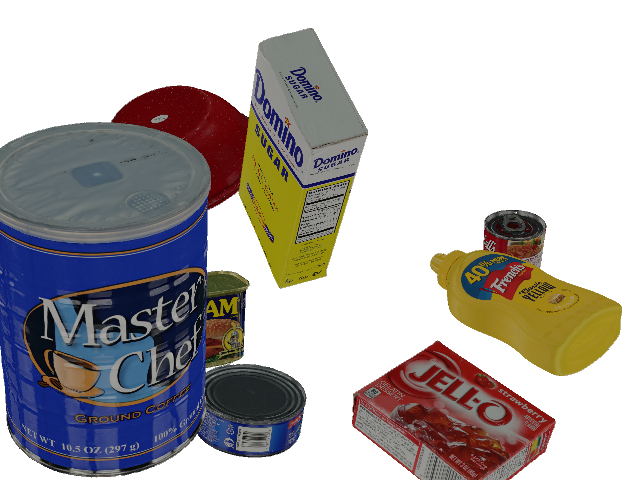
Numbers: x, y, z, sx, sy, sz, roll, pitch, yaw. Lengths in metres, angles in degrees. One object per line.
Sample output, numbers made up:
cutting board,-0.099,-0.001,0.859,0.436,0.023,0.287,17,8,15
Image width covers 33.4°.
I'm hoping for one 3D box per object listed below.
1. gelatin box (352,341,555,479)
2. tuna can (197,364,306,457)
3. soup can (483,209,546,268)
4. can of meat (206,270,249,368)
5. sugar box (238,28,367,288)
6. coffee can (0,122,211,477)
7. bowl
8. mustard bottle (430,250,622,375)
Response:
gelatin box,0.073,0.101,0.599,0.073,0.030,0.089,-26,46,-37
tuna can,-0.055,0.131,0.824,0.086,0.034,0.086,7,22,-3
soup can,0.217,0.025,1.206,0.068,0.102,0.068,-2,29,1
can of meat,-0.125,0.083,1.087,0.101,0.084,0.058,-7,20,-31
sugar box,-0.018,-0.051,0.734,0.048,0.093,0.176,-17,-28,-16
coffee can,-0.105,0.028,0.517,0.103,0.140,0.103,3,32,-2
bowl,-0.134,-0.088,0.943,0.162,0.055,0.162,-9,42,8
mustard bottle,0.177,0.055,0.997,0.096,0.058,0.192,-28,38,-31
